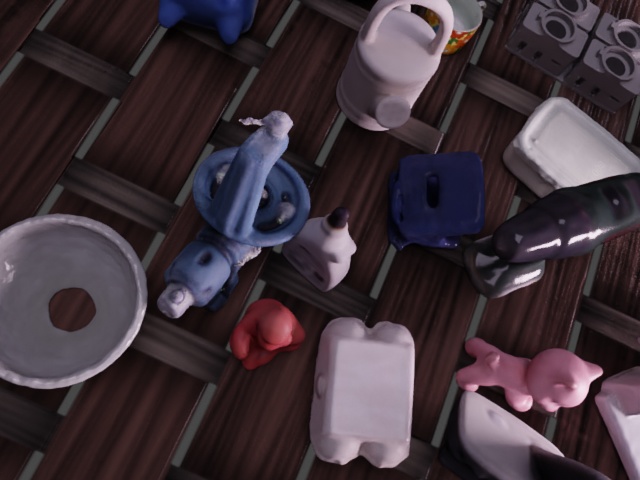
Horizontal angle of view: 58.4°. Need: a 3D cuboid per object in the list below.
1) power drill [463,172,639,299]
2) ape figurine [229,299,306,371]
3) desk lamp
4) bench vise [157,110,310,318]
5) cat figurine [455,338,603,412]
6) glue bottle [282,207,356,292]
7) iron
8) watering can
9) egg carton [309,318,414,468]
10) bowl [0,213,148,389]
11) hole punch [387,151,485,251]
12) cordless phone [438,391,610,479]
[{"bbox_3d":[0.243,-0.001,0.621,0.230,0.208,0.075,-20,77,-17],"label":"power drill"},{"bbox_3d":[-0.052,0.094,0.590,0.078,0.092,0.076,10,71,-8],"label":"ape figurine"},{"bbox_3d":[0.400,0.162,0.599,0.118,0.213,0.203,-15,76,-16],"label":"desk lamp"},{"bbox_3d":[-0.073,-0.018,0.553,0.121,0.219,0.207,17,70,-6],"label":"bench vise"},{"bbox_3d":[0.229,0.145,0.620,0.128,0.117,0.067,19,70,-5],"label":"cat figurine"},{"bbox_3d":[0.005,0.002,0.588,0.078,0.173,0.037,45,70,5],"label":"glue bottle"},{"bbox_3d":[-0.121,-0.379,0.701,0.119,0.141,0.258,12,70,-8],"label":"iron"},{"bbox_3d":[0.089,-0.209,0.663,0.101,0.194,0.173,-10,75,-14],"label":"watering can"},{"bbox_3d":[0.045,0.158,0.602,0.107,0.069,0.150,8,71,-9],"label":"egg carton"},{"bbox_3d":[-0.254,0.063,0.567,0.167,0.074,0.167,4,72,-11],"label":"bowl"},{"bbox_3d":[0.134,-0.047,0.675,0.101,0.091,0.108,5,71,-10],"label":"hole punch"},{"bbox_3d":[0.210,0.212,0.558,0.147,0.185,0.094,32,69,0],"label":"cordless phone"}]
